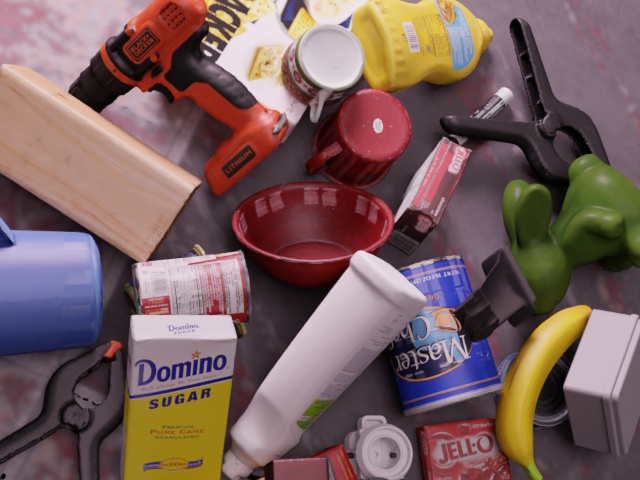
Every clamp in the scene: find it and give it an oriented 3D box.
[{"bbox_3d":[0.239,-0.122,1.189,0.210,0.036,0.164,47,72,-9],"label":"clamp"},{"bbox_3d":[-0.240,0.169,0.996,0.120,0.039,0.171,22,65,-14],"label":"clamp"}]

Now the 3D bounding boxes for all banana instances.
[{"bbox_3d":[0.222,0.144,1.091,0.069,0.037,0.197,32,70,-24],"label":"banana"}]

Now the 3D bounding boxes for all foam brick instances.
[{"bbox_3d":[-0.020,0.237,0.954,0.051,0.053,0.078,-1,71,-13],"label":"foam brick"}]

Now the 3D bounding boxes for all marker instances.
[{"bbox_3d":[0.171,-0.129,1.193,0.121,0.020,0.020,-42,89,-20],"label":"marker"}]

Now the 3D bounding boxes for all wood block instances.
[{"bbox_3d":[-0.226,-0.073,1.021,0.206,0.091,0.090,34,96,-4],"label":"wood block"}]

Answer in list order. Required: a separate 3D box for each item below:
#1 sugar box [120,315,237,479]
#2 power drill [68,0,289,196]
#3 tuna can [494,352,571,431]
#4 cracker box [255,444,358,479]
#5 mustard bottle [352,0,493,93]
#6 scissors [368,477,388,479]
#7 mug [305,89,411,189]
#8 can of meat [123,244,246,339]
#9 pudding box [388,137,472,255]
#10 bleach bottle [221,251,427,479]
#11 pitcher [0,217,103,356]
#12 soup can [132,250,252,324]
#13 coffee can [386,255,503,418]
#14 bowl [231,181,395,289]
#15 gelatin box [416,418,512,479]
[{"bbox_3d":[-0.131,0.153,0.971,0.093,0.048,0.176,0,120,-15],"label":"sugar box"},{"bbox_3d":[-0.138,-0.135,1.060,0.187,0.185,0.057,46,29,-15],"label":"power drill"},{"bbox_3d":[0.229,0.157,1.126,0.086,0.034,0.086,4,75,-14],"label":"tuna can"},{"bbox_3d":[-0.048,0.308,0.995,0.213,0.072,0.164,-21,81,-18],"label":"cracker box"},{"bbox_3d":[0.123,-0.217,1.163,0.191,0.058,0.096,-15,87,-40],"label":"mustard bottle"},{"bbox_3d":[0.102,0.259,1.034,0.201,0.016,0.096,-13,76,-47],"label":"scissors"},{"bbox_3d":[0.036,-0.103,1.116,0.117,0.082,0.093,-27,84,-19],"label":"mug"},{"bbox_3d":[-0.134,0.069,1.041,0.083,0.057,0.102,-28,84,-17],"label":"can of meat"},{"bbox_3d":[0.110,-0.044,1.104,0.039,0.114,0.090,29,70,-3],"label":"pudding box"},{"bbox_3d":[-0.009,0.128,1.006,0.068,0.102,0.251,44,98,24],"label":"bleach bottle"},{"bbox_3d":[-0.322,0.040,0.955,0.242,0.149,0.145,-2,76,-19],"label":"pitcher"},{"bbox_3d":[-0.119,0.049,0.983,0.102,0.068,0.068,-7,78,-11],"label":"soup can"},{"bbox_3d":[0.115,0.097,1.075,0.102,0.103,0.140,-12,79,-18],"label":"coffee can"},{"bbox_3d":[-0.007,0.001,1.066,0.162,0.162,0.055,-11,123,-17],"label":"bowl"},{"bbox_3d":[0.147,0.222,1.089,0.089,0.030,0.073,-3,77,-16],"label":"gelatin box"}]
